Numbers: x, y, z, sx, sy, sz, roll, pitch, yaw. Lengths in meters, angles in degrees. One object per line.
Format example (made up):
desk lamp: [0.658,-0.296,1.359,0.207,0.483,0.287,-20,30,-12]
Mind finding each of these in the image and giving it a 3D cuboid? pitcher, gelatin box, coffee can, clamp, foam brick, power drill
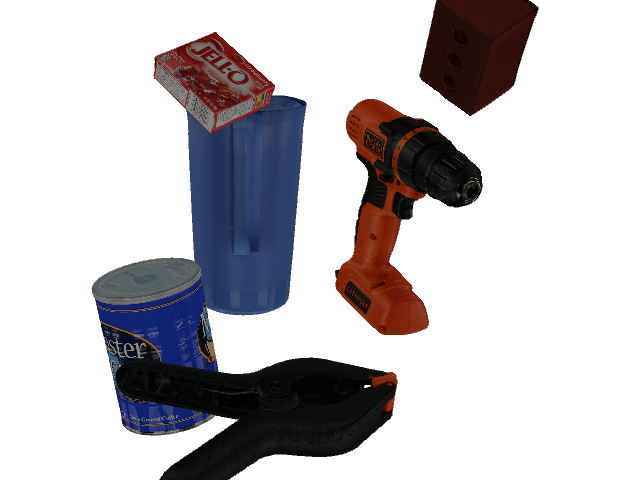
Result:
pitcher: [-0.086,-0.041,1.196,0.145,0.243,0.148,15,20,39]
gelatin box: [-0.099,-0.147,0.981,0.073,0.089,0.030,-30,-26,-34]
coffee can: [-0.153,0.099,1.018,0.103,0.140,0.103,-8,18,2]
clamp: [-0.031,0.107,0.628,0.171,0.039,0.120,-3,35,-12]
foam brick: [0.110,-0.138,0.750,0.051,0.053,0.078,-37,-25,-27]
power drill: [0.073,-0.015,0.939,0.057,0.188,0.185,-4,26,-25]
